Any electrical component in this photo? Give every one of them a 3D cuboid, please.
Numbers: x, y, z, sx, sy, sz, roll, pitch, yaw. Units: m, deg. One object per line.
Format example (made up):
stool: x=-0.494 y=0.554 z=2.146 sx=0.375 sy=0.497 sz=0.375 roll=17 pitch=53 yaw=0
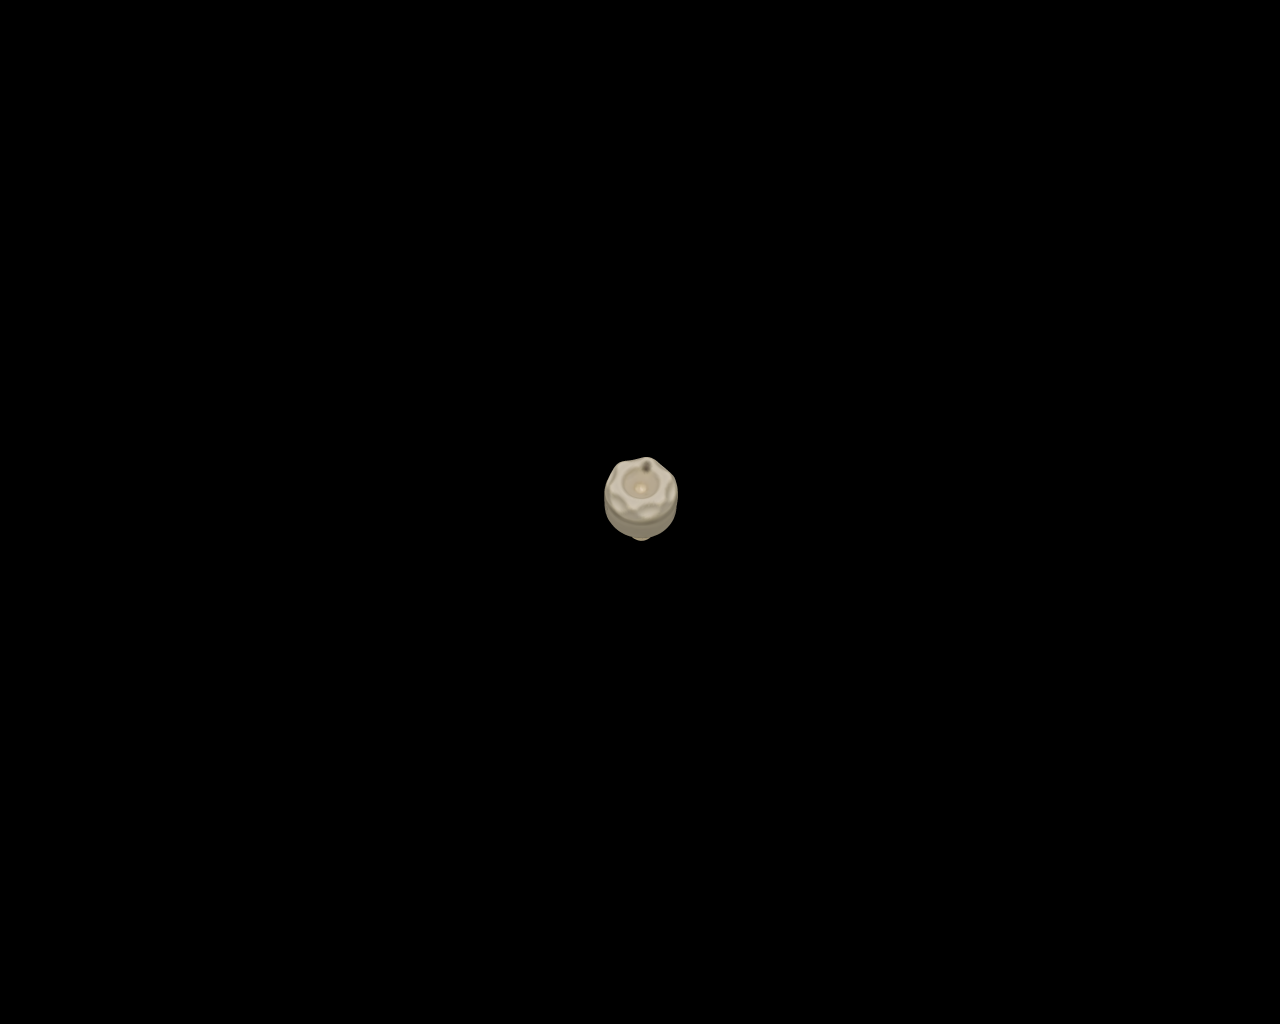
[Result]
electrical component: x=0.001 y=-0.003 z=0.650 sx=0.043 sy=0.043 sz=0.062 roll=0 pitch=-30 yaw=0
